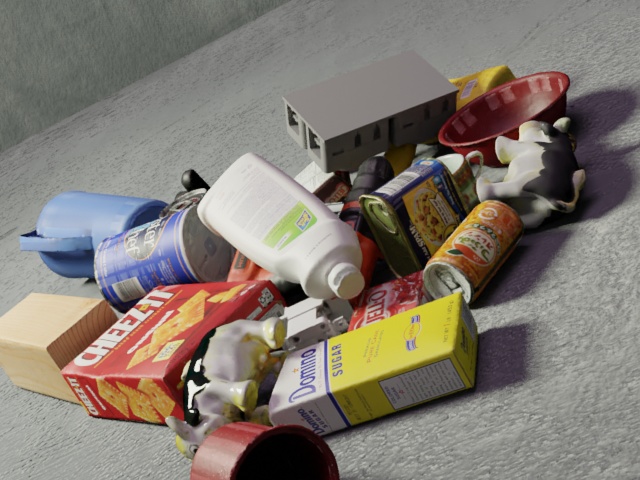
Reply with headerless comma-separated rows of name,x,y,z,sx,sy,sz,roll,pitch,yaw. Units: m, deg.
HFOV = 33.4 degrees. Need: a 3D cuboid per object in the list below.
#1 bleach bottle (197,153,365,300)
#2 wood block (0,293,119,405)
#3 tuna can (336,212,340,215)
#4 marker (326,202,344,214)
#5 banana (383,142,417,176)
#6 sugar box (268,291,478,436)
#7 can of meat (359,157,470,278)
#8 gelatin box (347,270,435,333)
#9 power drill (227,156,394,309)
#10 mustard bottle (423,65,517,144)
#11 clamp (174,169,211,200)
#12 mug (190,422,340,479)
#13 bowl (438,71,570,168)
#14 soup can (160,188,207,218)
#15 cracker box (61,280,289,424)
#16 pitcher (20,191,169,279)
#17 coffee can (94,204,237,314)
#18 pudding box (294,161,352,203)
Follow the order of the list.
bleach bottle,-0.033,-0.002,1.078,0.102,0.068,0.251,-50,37,1
wood block,-0.313,0.127,1.277,0.090,0.090,0.207,-42,24,-30
tuna can,0.044,-0.011,1.208,0.086,0.033,0.086,-26,20,10
marker,0.047,-0.038,1.256,0.121,0.020,0.020,-5,28,21
banana,0.081,-0.094,1.318,0.070,0.037,0.197,10,50,34
sugar box,0.045,0.109,0.904,0.176,0.048,0.093,-20,22,21
can of meat,0.100,-0.021,1.062,0.083,0.102,0.058,-34,21,-20
gelatin box,0.067,0.069,0.992,0.073,0.030,0.089,-21,22,23
power drill,-0.008,0.001,1.148,0.188,0.057,0.184,-15,45,42
mustard bottle,0.162,-0.169,1.390,0.192,0.058,0.096,-6,48,48
clamp,-0.151,-0.054,1.466,0.210,0.164,0.036,-12,67,54
mug,-0.048,0.191,0.792,0.082,0.093,0.117,-4,67,59
bowl,0.220,-0.130,1.226,0.162,0.055,0.162,-26,20,10
soup can,-0.149,-0.005,1.355,0.068,0.102,0.068,-25,20,10
cracker box,-0.151,0.114,1.118,0.214,0.072,0.164,-5,30,49
pitcher,-0.305,-0.003,1.519,0.243,0.145,0.149,2,52,51
coffee can,-0.185,0.025,1.280,0.141,0.103,0.102,-18,23,29
pudding box,-0.012,-0.055,1.330,0.114,0.039,0.090,-40,23,17
